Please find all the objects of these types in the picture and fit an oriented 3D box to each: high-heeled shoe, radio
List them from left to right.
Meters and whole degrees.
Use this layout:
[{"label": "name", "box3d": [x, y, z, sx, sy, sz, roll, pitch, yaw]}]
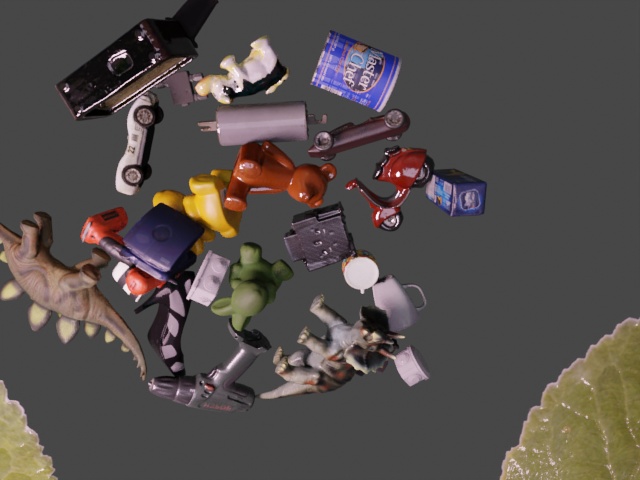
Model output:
[{"label": "radio", "box3d": [-0.341, -0.297, 0.949, 0.230, 0.131, 0.073, -28, 102, 17]}, {"label": "high-heeled shoe", "box3d": [-0.298, 0.183, 1.156, 0.145, 0.086, 0.248, -33, 127, -23]}]

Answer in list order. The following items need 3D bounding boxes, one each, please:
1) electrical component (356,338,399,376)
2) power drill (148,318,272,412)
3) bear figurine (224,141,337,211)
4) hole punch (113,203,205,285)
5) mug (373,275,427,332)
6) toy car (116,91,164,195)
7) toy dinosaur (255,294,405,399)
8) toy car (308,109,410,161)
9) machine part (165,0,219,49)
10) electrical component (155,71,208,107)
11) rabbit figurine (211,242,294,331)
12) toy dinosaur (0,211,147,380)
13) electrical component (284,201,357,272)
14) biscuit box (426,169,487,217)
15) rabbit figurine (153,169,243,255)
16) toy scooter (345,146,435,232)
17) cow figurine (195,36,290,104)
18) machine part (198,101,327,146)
[{"label": "electrical component", "box3d": [0.111, 0.255, 1.181, 0.075, 0.048, 0.119, 34, 101, -10]}, {"label": "power drill", "box3d": [-0.215, 0.272, 1.137, 0.232, 0.086, 0.207, 30, 94, -30]}, {"label": "bear figurine", "box3d": [-0.069, -0.106, 1.019, 0.196, 0.132, 0.120, 21, 127, -16]}, {"label": "hole punch", "box3d": [-0.287, 0.004, 0.987, 0.142, 0.116, 0.092, 32, 123, 6]}, {"label": "mug", "box3d": [0.163, 0.125, 1.128, 0.110, 0.081, 0.107, -25, 98, 9]}, {"label": "toy car", "box3d": [-0.346, -0.184, 1.028, 0.056, 0.073, 0.201, 15, 106, -6]}, {"label": "toy dinosaur", "box3d": [0.019, 0.251, 1.121, 0.192, 0.131, 0.404, 30, 130, -6]}, {"label": "toy car", "box3d": [0.072, -0.201, 1.024, 0.202, 0.089, 0.053, -15, 86, 5]}, {"label": "machine part", "box3d": [-0.237, -0.405, 0.986, 0.084, 0.039, 0.139, 39, 104, -3]}, {"label": "electrical component", "box3d": [-0.264, -0.288, 1.027, 0.094, 0.021, 0.063, -9, 107, 1]}, {"label": "rabbit figurine", "box3d": [-0.145, 0.098, 1.065, 0.121, 0.170, 0.159, 41, 101, -11]}, {"label": "toy dinosaur", "box3d": [-0.514, 0.102, 1.099, 0.471, 0.105, 0.198, 40, 109, -2]}, {"label": "electrical component", "box3d": [-0.002, -0.003, 1.093, 0.134, 0.058, 0.114, -18, 106, 7]}, {"label": "biscuit box", "box3d": [0.249, -0.092, 1.000, 0.063, 0.203, 0.059, -2, 105, -2]}, {"label": "rabbit figurine", "box3d": [-0.243, -0.060, 1.063, 0.173, 0.122, 0.162, -1, 116, 14]}, {"label": "toy scooter", "box3d": [0.131, -0.114, 1.060, 0.135, 0.075, 0.183, 27, 109, -7]}, {"label": "cow figurine", "box3d": [-0.145, -0.299, 1.003, 0.167, 0.068, 0.098, -32, 110, 6]}, {"label": "machine part", "box3d": [-0.108, -0.221, 1.021, 0.243, 0.079, 0.079, -4, 106, -1]}]
